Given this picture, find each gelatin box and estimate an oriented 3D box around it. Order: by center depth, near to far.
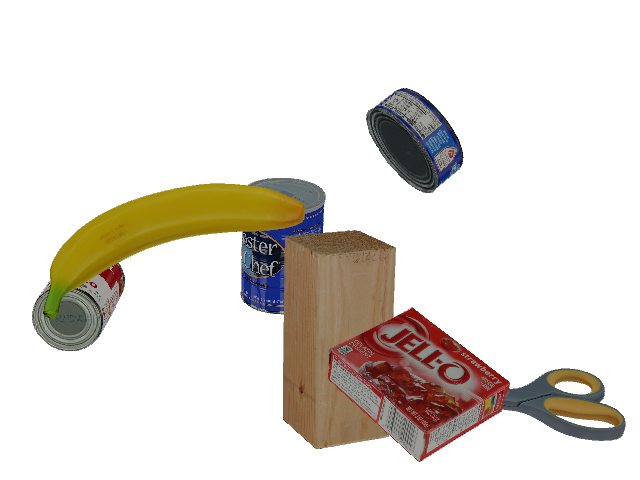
[{"bbox_3d":[0.059,0.086,0.663,0.073,0.030,0.089,-23,45,-33],"label":"gelatin box"}]

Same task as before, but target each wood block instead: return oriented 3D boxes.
[{"bbox_3d":[0.017,0.101,1.125,0.090,0.206,0.091,-5,15,-25],"label":"wood block"}]

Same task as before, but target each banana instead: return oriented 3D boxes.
[{"bbox_3d":[-0.111,-0.005,0.766,0.197,0.070,0.037,-23,-25,-12],"label":"banana"}]

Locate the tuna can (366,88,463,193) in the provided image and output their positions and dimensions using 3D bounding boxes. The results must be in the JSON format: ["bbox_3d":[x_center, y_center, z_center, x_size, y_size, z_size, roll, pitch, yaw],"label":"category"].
[{"bbox_3d":[0.078,-0.083,0.885,0.033,0.086,0.086,-39,10,-13],"label":"tuna can"}]

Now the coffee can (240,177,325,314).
[{"bbox_3d":[-0.047,0.006,1.321,0.103,0.140,0.103,2,26,-1],"label":"coffee can"}]

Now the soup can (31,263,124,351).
[{"bbox_3d":[-0.233,0.056,1.032,0.068,0.068,0.102,0,20,2],"label":"soup can"}]

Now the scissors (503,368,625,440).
[{"bbox_3d":[0.166,0.129,0.937,0.202,0.016,0.096,14,29,12],"label":"scissors"}]
